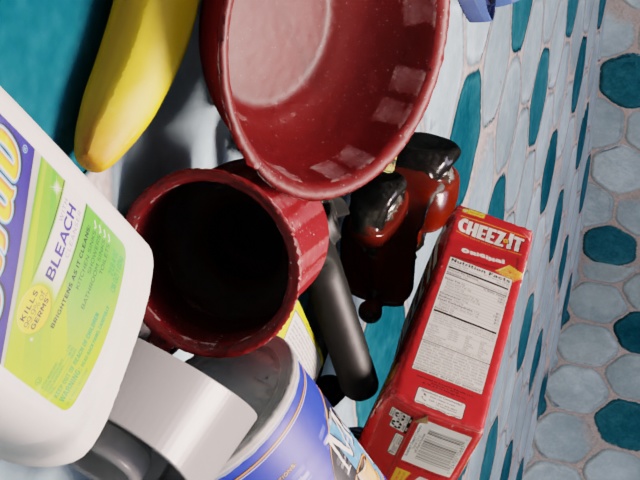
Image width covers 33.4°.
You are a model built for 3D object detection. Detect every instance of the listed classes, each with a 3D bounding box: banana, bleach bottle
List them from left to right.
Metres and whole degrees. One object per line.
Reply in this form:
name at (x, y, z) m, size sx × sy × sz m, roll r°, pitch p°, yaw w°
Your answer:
bleach bottle at (-0.131, -0.014, 0.306) m, size 0.250 × 0.068 × 0.102 m, roll 59°, pitch 44°, yaw -61°
banana at (-0.075, -0.129, 0.458) m, size 0.069 × 0.037 × 0.198 m, roll -10°, pitch 109°, yaw -52°

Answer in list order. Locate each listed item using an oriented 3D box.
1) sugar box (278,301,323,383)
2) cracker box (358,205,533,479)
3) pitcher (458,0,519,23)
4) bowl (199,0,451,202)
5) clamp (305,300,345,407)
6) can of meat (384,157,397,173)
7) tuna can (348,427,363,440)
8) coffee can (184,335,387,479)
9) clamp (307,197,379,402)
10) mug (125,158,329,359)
sugar box at (-0.052, 0.126, 0.653) m, size 0.093 × 0.048 × 0.176 m, roll 69°, pitch 39°, yaw -53°
cracker box at (0.084, 0.102, 0.793) m, size 0.213 × 0.072 × 0.164 m, roll -64°, pitch 174°, yaw -48°
pitcher at (0.130, -0.263, 0.861) m, size 0.149 × 0.145 × 0.242 m, roll -46°, pitch 166°, yaw 6°
bowl at (-0.006, -0.103, 0.518) m, size 0.161 × 0.055 × 0.162 m, roll -23°, pitch 122°, yaw -42°
clamp at (-0.017, 0.127, 0.772) m, size 0.171 × 0.039 × 0.120 m, roll -60°, pitch 150°, yaw -31°
can of meat at (0.028, -0.095, 0.756) m, size 0.102 × 0.057 × 0.084 m, roll 9°, pitch 94°, yaw -72°
tuna can at (0.026, 0.195, 0.862) m, size 0.033 × 0.086 × 0.086 m, roll 16°, pitch 84°, yaw -70°
coffee can at (-0.022, 0.132, 0.551) m, size 0.140 × 0.103 × 0.102 m, roll 56°, pitch 40°, yaw -26°
clamp at (-0.004, 0.001, 0.673) m, size 0.210 × 0.036 × 0.164 m, roll 59°, pitch 17°, yaw -59°
mug at (-0.049, 0.013, 0.545) m, size 0.117 × 0.093 × 0.081 m, roll -57°, pitch 174°, yaw 19°
